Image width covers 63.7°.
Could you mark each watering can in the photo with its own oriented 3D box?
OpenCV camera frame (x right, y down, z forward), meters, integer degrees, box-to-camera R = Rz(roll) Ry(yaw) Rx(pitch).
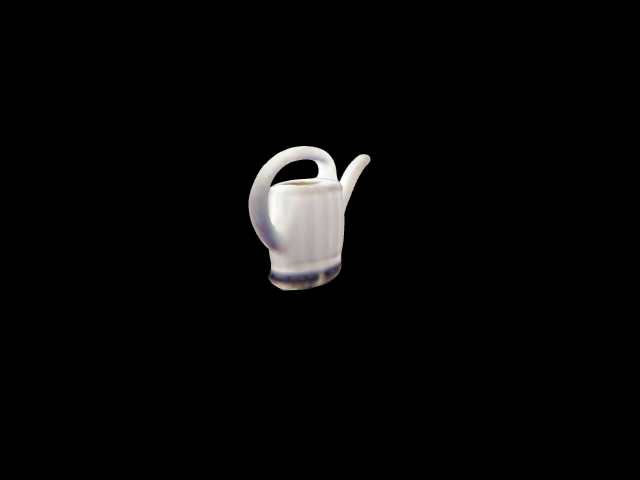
[{"bbox_3d":[0.003,-0.043,0.850,0.104,0.222,0.350,6,12,32],"label":"watering can"}]
